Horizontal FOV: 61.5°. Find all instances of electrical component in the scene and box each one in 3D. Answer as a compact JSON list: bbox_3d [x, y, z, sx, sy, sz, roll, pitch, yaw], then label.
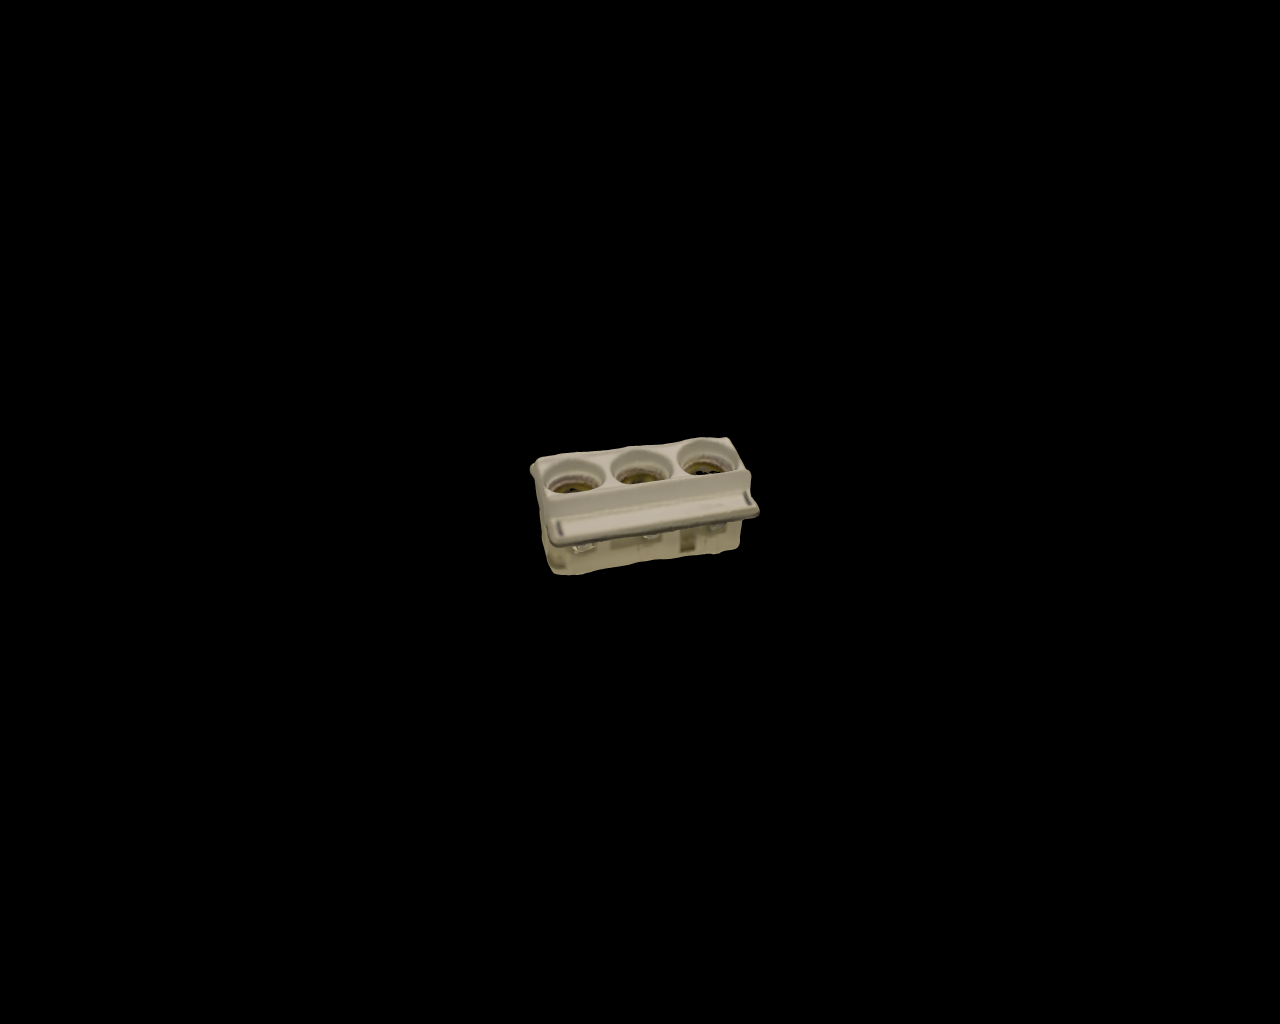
[{"bbox_3d":[0.001,-0.003,0.650,0.121,0.063,0.079,-8,36,-11],"label":"electrical component"}]
